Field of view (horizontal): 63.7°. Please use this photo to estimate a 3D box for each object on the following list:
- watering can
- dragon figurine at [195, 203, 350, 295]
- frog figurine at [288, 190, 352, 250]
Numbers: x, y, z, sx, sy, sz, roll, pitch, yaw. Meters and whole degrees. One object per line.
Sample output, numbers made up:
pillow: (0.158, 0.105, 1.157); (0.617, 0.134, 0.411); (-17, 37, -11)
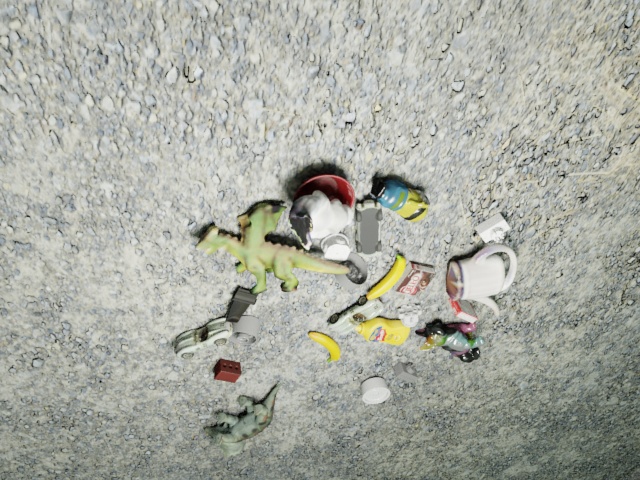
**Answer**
watering can: (0.509, 0.147, 1.641); (0.224, 0.339, 0.106); (-9, 41, -3)
dragon figurine: (-0.126, 0.012, 1.393); (0.410, 0.237, 0.125); (-7, 32, -5)
frog figurine: (0.004, -0.065, 1.298); (0.161, 0.134, 0.124); (-33, 40, -33)
